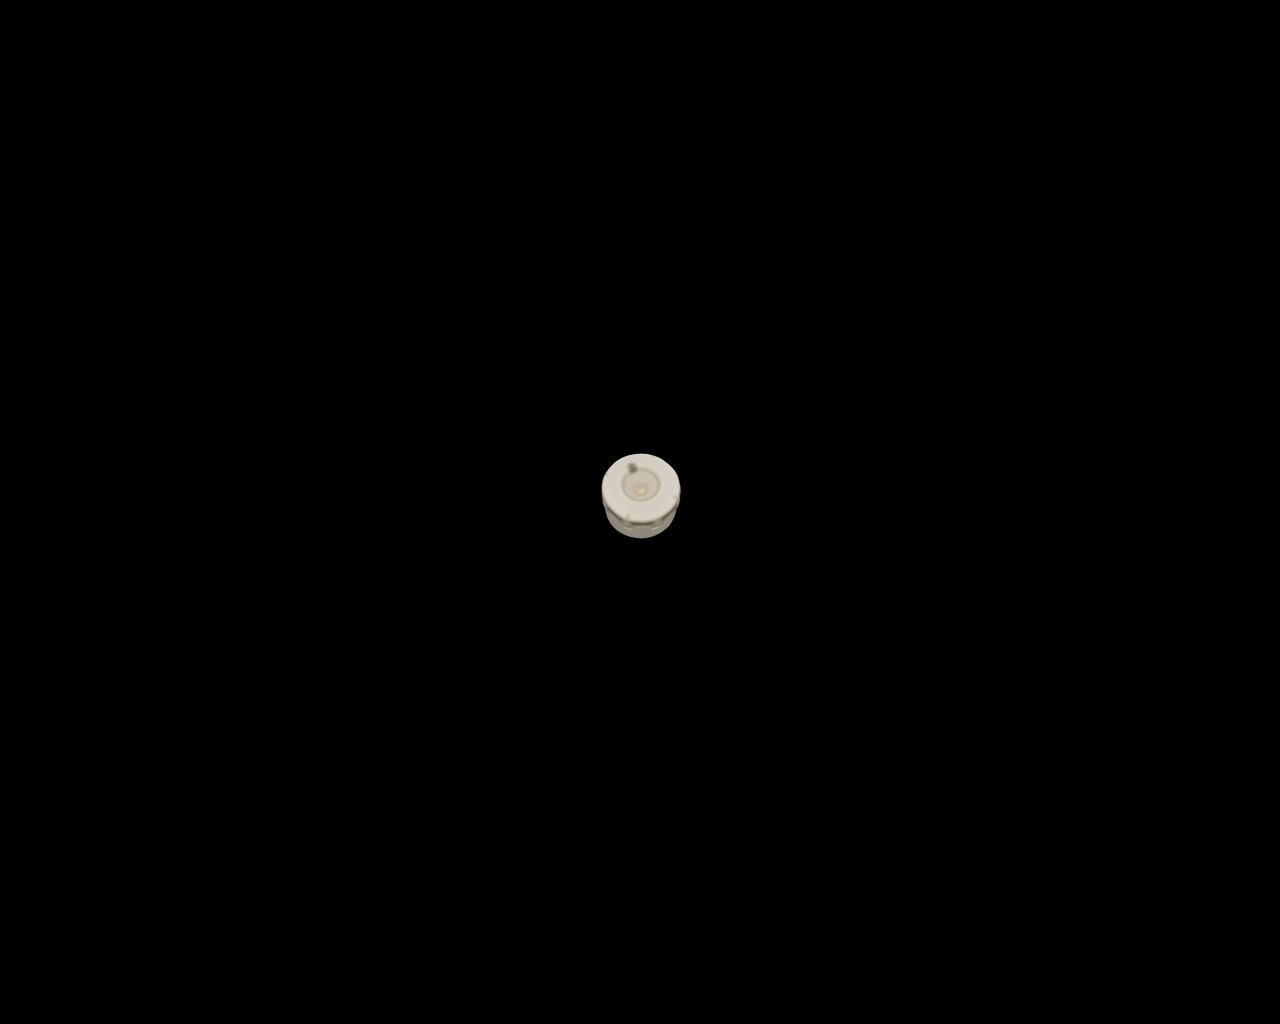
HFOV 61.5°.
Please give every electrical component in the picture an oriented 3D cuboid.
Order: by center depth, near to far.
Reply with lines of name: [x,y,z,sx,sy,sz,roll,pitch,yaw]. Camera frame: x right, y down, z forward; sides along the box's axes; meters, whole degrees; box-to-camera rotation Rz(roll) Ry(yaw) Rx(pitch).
electrical component: [0.001,-0.003,0.650,0.048,0.048,0.062,0,-27,0]
